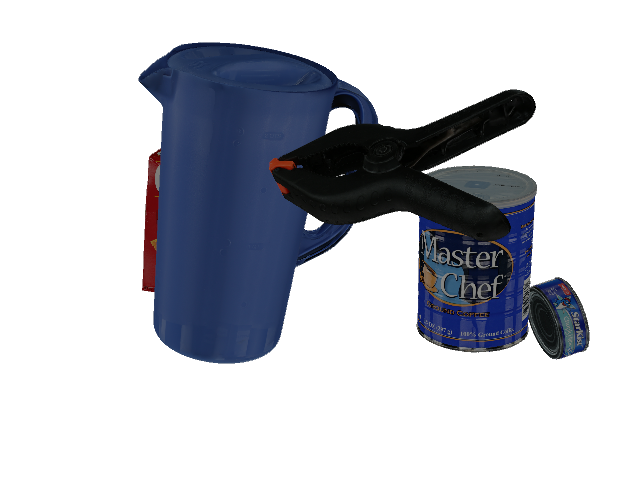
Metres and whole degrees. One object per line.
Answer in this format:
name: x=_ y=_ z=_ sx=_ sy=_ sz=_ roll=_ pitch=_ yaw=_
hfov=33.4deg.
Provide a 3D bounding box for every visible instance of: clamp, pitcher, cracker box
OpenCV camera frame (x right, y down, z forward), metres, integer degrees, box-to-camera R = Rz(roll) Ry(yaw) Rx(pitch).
clamp: x=0.048 y=-0.037 z=0.658 sx=0.172 sy=0.039 sz=0.120 roll=-11 pitch=36 yaw=20
pitcher: x=-0.059 y=-0.028 z=0.855 sx=0.149 sy=0.243 sz=0.144 roll=22 pitch=26 yaw=28
cracker box: x=-0.175 y=-0.019 z=1.588 sx=0.164 sy=0.214 sz=0.072 roll=9 pitch=19 yaw=9

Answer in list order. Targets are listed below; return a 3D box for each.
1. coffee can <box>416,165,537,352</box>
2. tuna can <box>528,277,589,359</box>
coffee can: x=0.138 y=0.015 z=0.954 sx=0.103 sy=0.140 sz=0.103 roll=-1 pitch=21 yaw=0
tuna can: x=0.257 y=0.086 z=1.166 sx=0.033 sy=0.086 sz=0.086 roll=-17 pitch=3 yaw=-10
